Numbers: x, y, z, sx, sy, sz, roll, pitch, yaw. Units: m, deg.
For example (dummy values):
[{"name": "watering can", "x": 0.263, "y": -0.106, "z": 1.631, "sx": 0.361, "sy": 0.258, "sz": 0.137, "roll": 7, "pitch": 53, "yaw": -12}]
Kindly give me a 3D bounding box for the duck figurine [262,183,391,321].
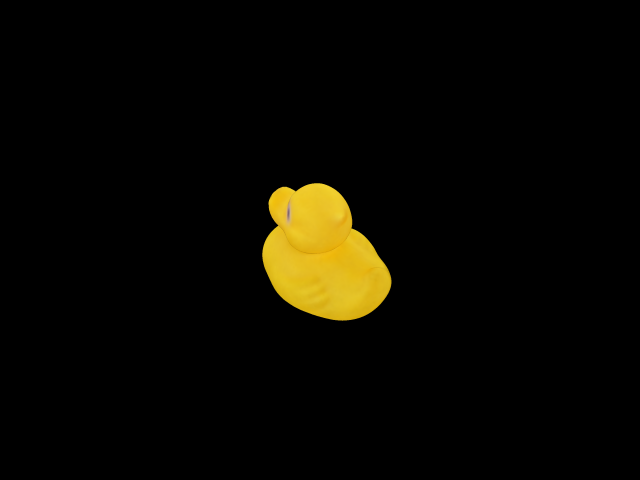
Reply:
[{"name": "duck figurine", "x": 0.004, "y": 0.001, "z": 0.400, "sx": 0.104, "sy": 0.086, "sz": 0.078, "roll": 33, "pitch": 58, "yaw": 24}]
